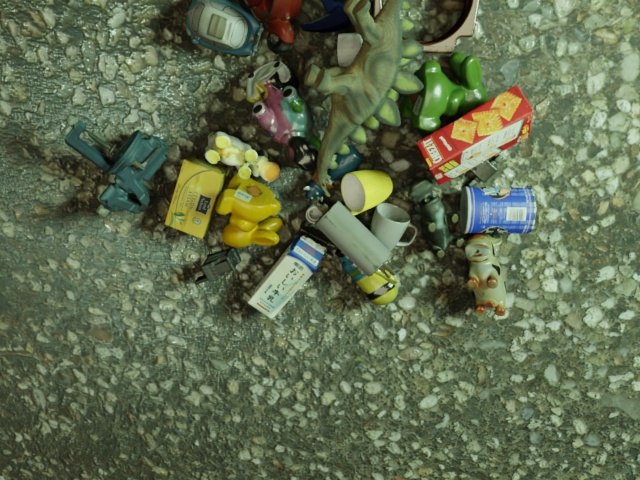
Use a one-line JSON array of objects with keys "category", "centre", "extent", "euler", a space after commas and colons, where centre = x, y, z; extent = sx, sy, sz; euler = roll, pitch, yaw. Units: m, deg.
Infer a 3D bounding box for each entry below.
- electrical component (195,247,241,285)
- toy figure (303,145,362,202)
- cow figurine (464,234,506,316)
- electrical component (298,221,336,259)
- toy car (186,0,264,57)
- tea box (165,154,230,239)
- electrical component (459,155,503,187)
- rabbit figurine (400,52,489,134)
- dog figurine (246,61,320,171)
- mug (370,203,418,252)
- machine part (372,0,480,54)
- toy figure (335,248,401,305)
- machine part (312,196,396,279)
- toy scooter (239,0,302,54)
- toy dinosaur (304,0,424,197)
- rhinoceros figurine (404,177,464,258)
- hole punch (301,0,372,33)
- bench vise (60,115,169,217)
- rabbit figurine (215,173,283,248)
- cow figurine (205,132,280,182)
[{"category": "electrical component", "centre": [-0.256, 0.065, 1.302], "extent": [0.119, 0.075, 0.047], "euler": [-19, 109, 15]}, {"category": "toy figure", "centre": [0.026, -0.146, 1.198], "extent": [0.154, 0.058, 0.064], "euler": [-39, 101, 21]}, {"category": "cow figurine", "centre": [0.377, 0.066, 1.222], "extent": [0.086, 0.127, 0.194], "euler": [-7, 128, 27]}, {"category": "electrical component", "centre": [-0.004, -0.004, 1.267], "extent": [0.102, 0.045, 0.078], "euler": [23, 140, -1]}, {"category": "toy car", "centre": [-0.201, -0.429, 1.085], "extent": [0.162, 0.103, 0.109], "euler": [23, 113, -2]}, {"category": "tea box", "centre": [-0.284, -0.101, 1.242], "extent": [0.098, 0.068, 0.169], "euler": [21, 111, -2]}, {"category": "electrical component", "centre": [0.352, -0.160, 1.178], "extent": [0.063, 0.021, 0.094], "euler": [42, 110, -10]}, {"category": "rabbit figurine", "centre": [0.269, -0.299, 1.097], "extent": [0.170, 0.121, 0.159], "euler": [3, 115, -18]}, {"category": "dog figurine", "centre": [-0.058, -0.249, 1.148], "extent": [0.108, 0.192, 0.219], "euler": [-25, 141, 12]}, {"category": "mug", "centre": [0.161, -0.017, 1.229], "extent": [0.109, 0.081, 0.107], "euler": [17, 124, -9]}, {"category": "machine part", "centre": [0.203, -0.468, 1.037], "extent": [0.202, 0.087, 0.200], "euler": [4, 112, 2]}, {"category": "toy figure", "centre": [0.110, 0.077, 1.265], "extent": [0.180, 0.082, 0.089], "euler": [40, 106, -12]}, {"category": "machine part", "centre": [0.072, -0.003, 1.182], "extent": [0.243, 0.079, 0.079], "euler": [43, 110, -2]}, {"category": "toy scooter", "centre": [-0.086, -0.463, 1.025], "extent": [0.184, 0.075, 0.135], "euler": [62, 143, 19]}, {"category": "toy dinosaur", "centre": [0.076, -0.285, 1.022], "extent": [0.198, 0.105, 0.471], "euler": [19, 124, -23]}, {"category": "rhinoceros figurine", "centre": [0.251, -0.051, 1.191], "extent": [0.073, 0.112, 0.190], "euler": [-28, 119, -2]}, {"category": "hole punch", "centre": [0.030, -0.441, 1.045], "extent": [0.116, 0.142, 0.092], "euler": [19, 111, 13]}, {"category": "bench vise", "centre": [-0.468, -0.173, 1.193], "extent": [0.223, 0.129, 0.240], "euler": [-44, 119, 12]}, {"category": "rabbit figurine", "centre": [-0.165, -0.049, 1.243], "extent": [0.162, 0.122, 0.173], "euler": [21, 127, -13]}, {"category": "cow figurine", "centre": [-0.171, -0.184, 1.194], "extent": [0.167, 0.098, 0.068], "euler": [24, 107, -24]}]
